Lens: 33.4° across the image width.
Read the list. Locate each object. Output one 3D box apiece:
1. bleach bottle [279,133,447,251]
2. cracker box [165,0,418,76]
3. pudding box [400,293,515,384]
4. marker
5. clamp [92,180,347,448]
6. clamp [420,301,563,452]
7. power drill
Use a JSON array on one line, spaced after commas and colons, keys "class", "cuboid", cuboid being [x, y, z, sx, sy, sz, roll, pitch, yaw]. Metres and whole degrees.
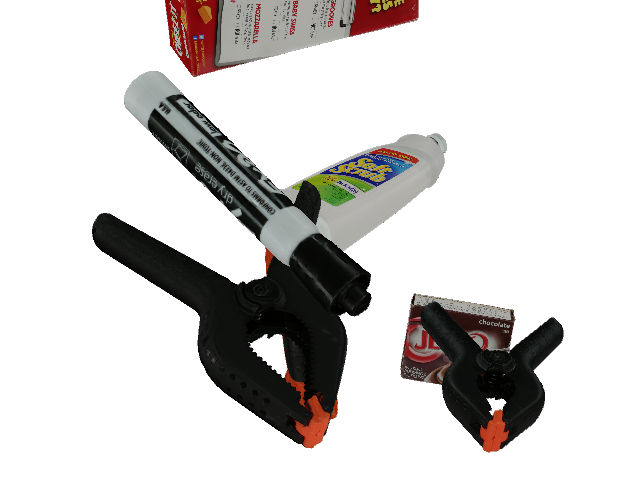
[{"class": "bleach bottle", "cuboid": [0.056, -0.067, 1.240, 0.103, 0.068, 0.250, 26, 43, 32]}, {"class": "cracker box", "cuboid": [-0.025, -0.243, 0.881, 0.213, 0.164, 0.072, -18, 43, -18]}, {"class": "pudding box", "cuboid": [0.148, 0.112, 1.160, 0.113, 0.090, 0.039, 8, 23, 5]}, {"class": "marker", "cuboid": [-0.026, -0.017, 0.367, 0.121, 0.020, 0.020, 44, 22, 25]}, {"class": "clamp", "cuboid": [-0.052, 0.042, 0.684, 0.164, 0.210, 0.036, -6, -43, -18]}, {"class": "clamp", "cuboid": [0.147, 0.104, 0.852, 0.120, 0.039, 0.171, -2, 32, 0]}, {"class": "power drill", "cuboid": [-0.022, 0.069, 1.040, 0.057, 0.188, 0.184, -7, 15, 3]}]
